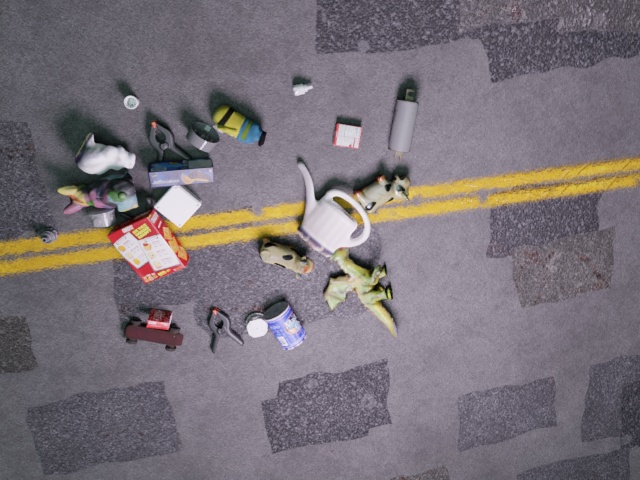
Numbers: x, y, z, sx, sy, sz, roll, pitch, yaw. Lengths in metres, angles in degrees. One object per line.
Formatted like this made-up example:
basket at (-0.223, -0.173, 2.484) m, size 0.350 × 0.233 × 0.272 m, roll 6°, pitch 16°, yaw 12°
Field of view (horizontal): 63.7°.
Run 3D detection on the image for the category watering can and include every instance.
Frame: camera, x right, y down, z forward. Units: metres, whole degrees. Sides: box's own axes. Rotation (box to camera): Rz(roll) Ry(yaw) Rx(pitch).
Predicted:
watering can at (0.005, -0.088, 1.757) m, size 0.347 × 0.105 × 0.223 m, roll 40°, pitch 97°, yaw -4°

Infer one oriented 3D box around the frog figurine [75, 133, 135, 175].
frog figurine at (-0.665, -0.248, 1.596) m, size 0.158 × 0.126 × 0.135 m, roll 30°, pitch 133°, yaw -25°

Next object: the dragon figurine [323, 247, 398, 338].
dragon figurine at (0.136, 0.195, 1.871) m, size 0.242 × 0.124 × 0.405 m, roll -10°, pitch 106°, yaw 12°
